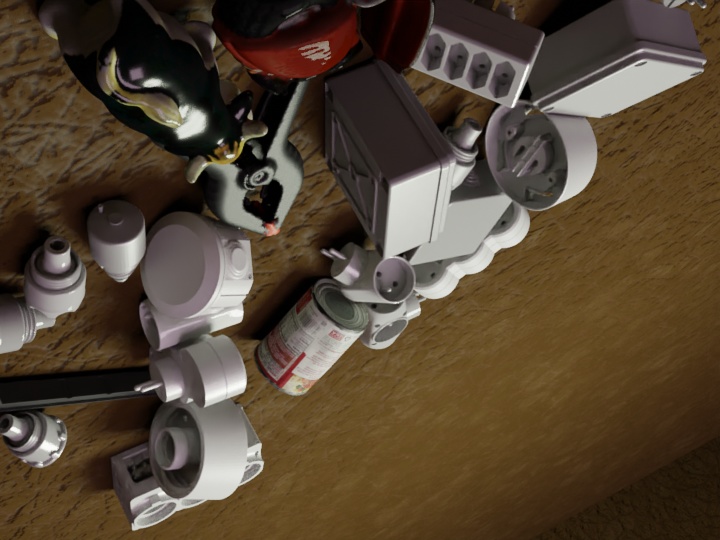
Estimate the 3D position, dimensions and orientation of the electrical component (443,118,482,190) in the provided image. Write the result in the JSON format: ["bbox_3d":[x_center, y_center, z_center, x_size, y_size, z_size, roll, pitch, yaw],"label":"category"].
[{"bbox_3d":[0.081,-0.102,0.920,0.043,0.043,0.062,-6,143,-44],"label":"electrical component"}]

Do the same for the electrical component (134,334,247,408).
[{"bbox_3d":[-0.157,0.090,0.925,0.074,0.052,0.138,-19,-174,-27],"label":"electrical component"}]

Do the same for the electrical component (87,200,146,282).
[{"bbox_3d":[-0.176,-0.017,0.782,0.040,0.040,0.078,-22,153,-22],"label":"electrical component"}]

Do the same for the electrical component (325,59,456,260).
[{"bbox_3d":[0.019,-0.082,0.809,0.056,0.108,0.108,-23,153,-14],"label":"electrical component"}]

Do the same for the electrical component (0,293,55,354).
[{"bbox_3d":[-0.256,0.038,0.787,0.062,0.043,0.043,-11,147,-40],"label":"electrical component"}]

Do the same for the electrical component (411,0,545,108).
[{"bbox_3d":[0.090,-0.172,0.781,0.047,0.083,0.075,104,11,-56],"label":"electrical component"}]

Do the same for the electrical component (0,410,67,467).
[{"bbox_3d":[-0.290,0.142,0.935,0.048,0.048,0.062,-35,148,4],"label":"electrical component"}]

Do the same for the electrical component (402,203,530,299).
[{"bbox_3d":[0.111,-0.021,1.088,0.138,0.052,0.074,-37,155,9],"label":"electrical component"}]

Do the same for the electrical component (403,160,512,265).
[{"bbox_3d":[0.083,-0.055,0.999,0.100,0.048,0.099,-11,147,-38],"label":"electrical component"}]

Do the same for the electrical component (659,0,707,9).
[{"bbox_3d":[0.240,-0.230,0.834,0.083,0.075,0.047,-4,142,-46],"label":"electrical component"}]

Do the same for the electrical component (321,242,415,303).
[{"bbox_3d":[0.000,0.000,0.992,0.079,0.077,0.043,31,77,-23],"label":"electrical component"}]

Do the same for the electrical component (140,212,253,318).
[{"bbox_3d":[-0.124,-0.004,0.822,0.080,0.080,0.051,-45,157,24],"label":"electrical component"}]

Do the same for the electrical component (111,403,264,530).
[{"bbox_3d":[-0.186,0.217,1.165,0.150,0.061,0.089,-21,153,-23],"label":"electrical component"}]

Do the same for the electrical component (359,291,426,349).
[{"bbox_3d":[0.037,0.039,1.121,0.079,0.044,0.077,-24,153,-18],"label":"electrical component"}]

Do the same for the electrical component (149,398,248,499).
[{"bbox_3d":[-0.168,0.175,1.065,0.060,0.108,0.108,4,137,-43],"label":"electrical component"}]

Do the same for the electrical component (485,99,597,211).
[{"bbox_3d":[0.157,-0.103,0.945,0.064,0.099,0.099,-16,151,-44],"label":"electrical component"}]

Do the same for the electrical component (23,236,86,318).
[{"bbox_3d":[-0.217,0.002,0.766,0.043,0.043,0.062,-17,149,-29],"label":"electrical component"}]

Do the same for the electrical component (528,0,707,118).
[{"bbox_3d":[0.208,-0.173,0.885,0.109,0.056,0.109,-4,166,-46],"label":"electrical component"}]

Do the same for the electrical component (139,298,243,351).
[{"bbox_3d":[-0.139,0.025,0.897,0.077,0.043,0.079,-19,152,-27],"label":"electrical component"}]
